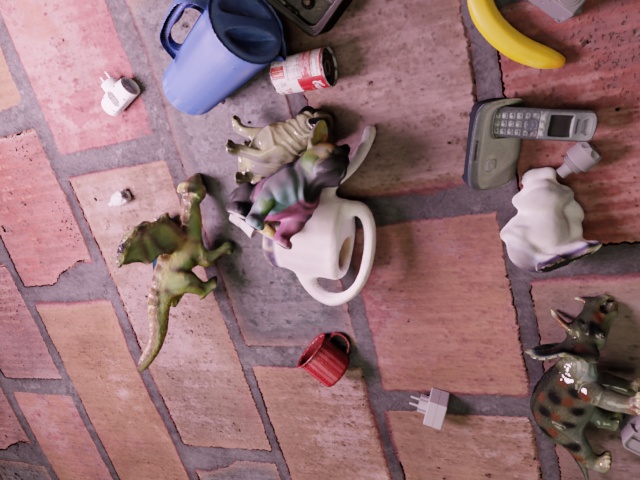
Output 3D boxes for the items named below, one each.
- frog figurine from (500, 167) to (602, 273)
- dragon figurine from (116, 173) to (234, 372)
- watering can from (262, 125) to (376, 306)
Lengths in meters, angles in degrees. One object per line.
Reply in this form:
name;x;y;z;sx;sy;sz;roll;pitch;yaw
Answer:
frog figurine;0.359;-0.031;0.842;0.137;0.121;0.162;-22;70;8
dragon figurine;-0.321;0.052;1.043;0.122;0.416;0.238;13;158;33
watering can;0.003;-0.049;0.977;0.225;0.105;0.345;9;101;22
